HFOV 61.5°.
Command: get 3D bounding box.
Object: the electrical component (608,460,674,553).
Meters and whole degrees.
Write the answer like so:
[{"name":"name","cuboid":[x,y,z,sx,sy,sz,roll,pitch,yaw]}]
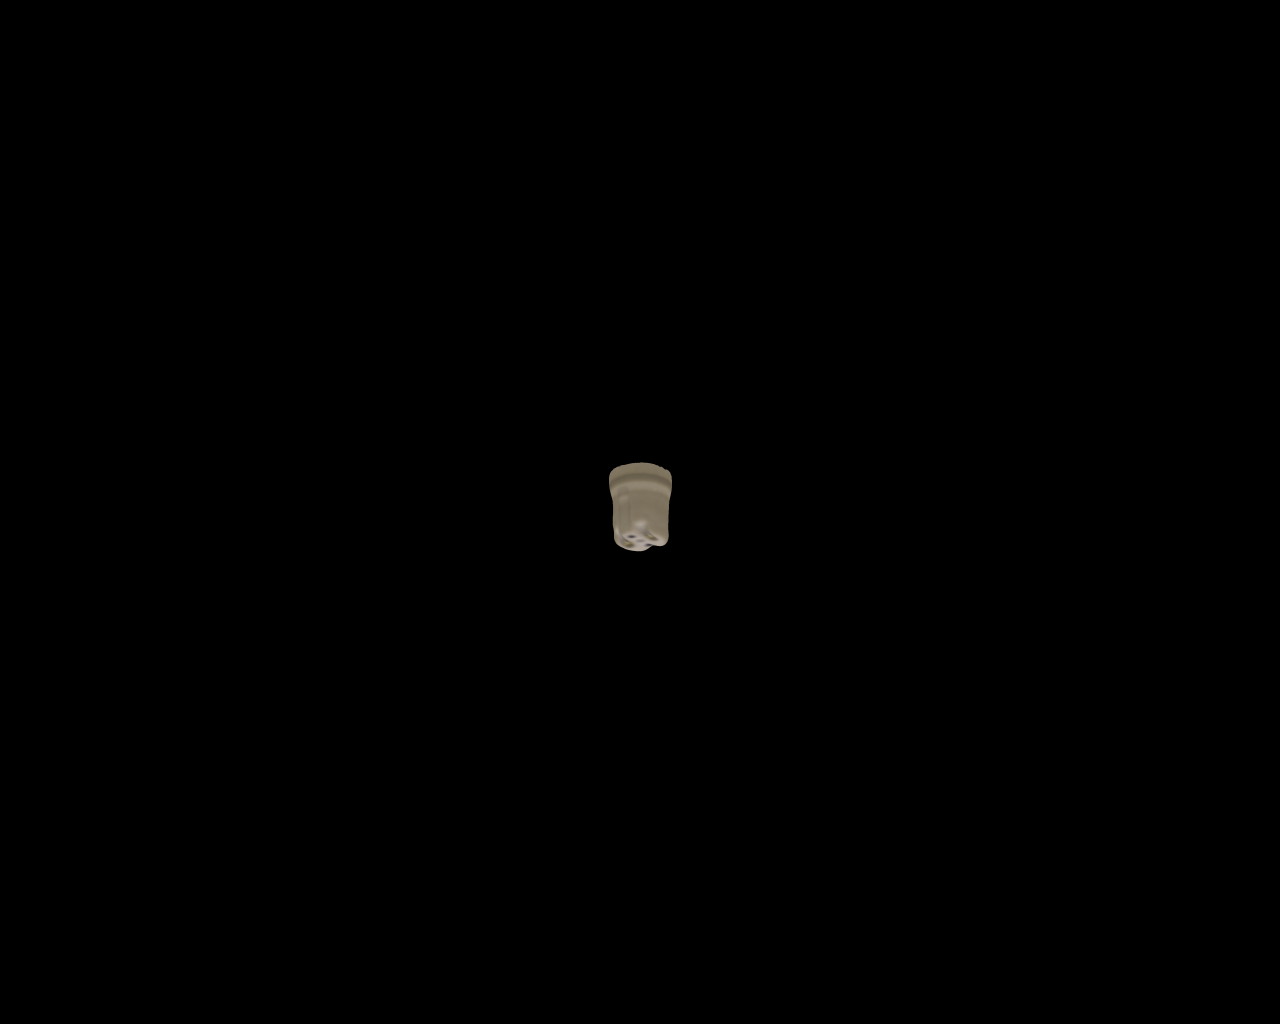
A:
[{"name":"electrical component","cuboid":[0.001,-0.003,0.650,0.040,0.046,0.040,0,-22,0]}]
